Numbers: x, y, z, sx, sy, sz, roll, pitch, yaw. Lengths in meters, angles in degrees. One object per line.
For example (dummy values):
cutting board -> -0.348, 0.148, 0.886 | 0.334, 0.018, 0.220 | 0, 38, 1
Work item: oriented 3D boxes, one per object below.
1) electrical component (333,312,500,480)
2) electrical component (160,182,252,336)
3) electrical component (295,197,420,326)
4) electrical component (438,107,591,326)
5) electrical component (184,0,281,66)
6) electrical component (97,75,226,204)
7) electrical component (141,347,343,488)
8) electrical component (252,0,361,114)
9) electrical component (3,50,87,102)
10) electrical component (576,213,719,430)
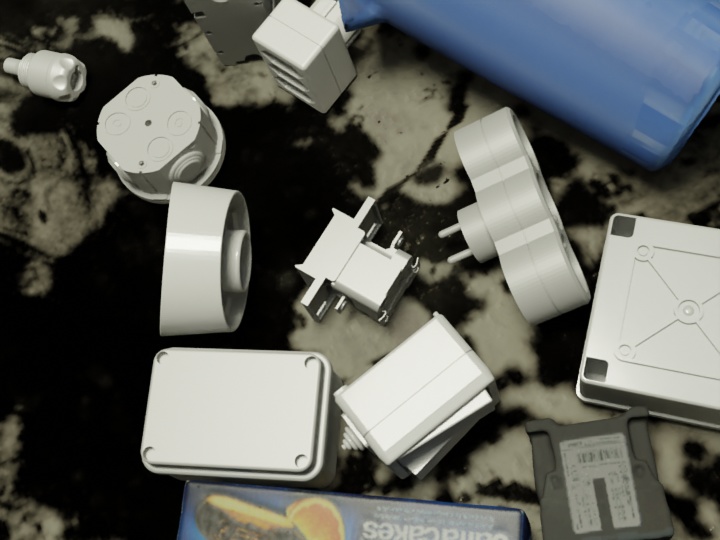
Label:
electrical component -> 0.033, 0.083, 0.643 | 0.096, 0.061, 0.061 | -38, 68, -3
electrical component -> -0.104, -0.006, 0.686 | 0.064, 0.099, 0.099 | 2, 71, 6
electrical component -> 0.000, 0.000, 0.690 | 0.064, 0.042, 0.081 | 29, 79, 17
electrical component -> 0.085, -0.028, 0.677 | 0.074, 0.052, 0.138 | -24, 67, 16
electrical component -> -0.085, -0.191, 0.748 | 0.050, 0.089, 0.055 | -5, 70, 10
electrical component -> -0.137, -0.090, 0.744 | 0.080, 0.051, 0.080 | -4, 70, 10
electrical component -> -0.072, 0.091, 0.664 | 0.113, 0.057, 0.078 | 1, 71, 12
electrical component -> -0.026, -0.161, 0.738 | 0.047, 0.065, 0.076 | 35, 81, 20
electrical component -> -0.234, -0.145, 0.792 | 0.061, 0.035, 0.035 | 15, 74, 18
electrical component -> 0.191, 0.031, 0.632 | 0.109, 0.056, 0.108 | 10, 73, 15
